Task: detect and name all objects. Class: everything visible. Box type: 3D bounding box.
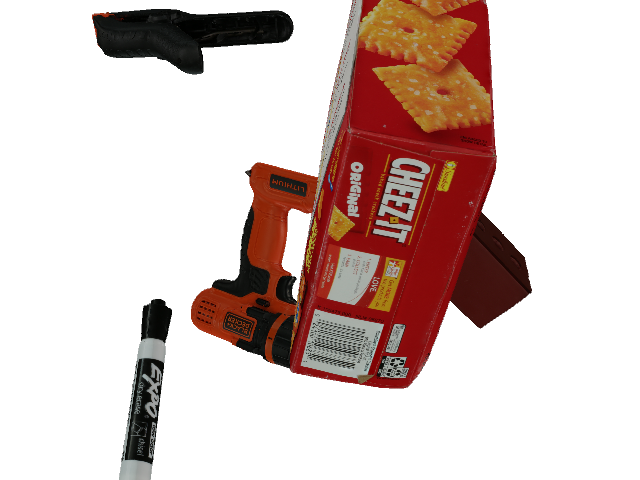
[{"bbox_3d":[-0.107,0.093,0.656,0.020,0.121,0.020,3,-26,1],"label":"marker"},{"bbox_3d":[0.039,-0.056,0.558,0.072,0.164,0.213,11,44,-2],"label":"cracker box"},{"bbox_3d":[-0.029,0.028,1.044,0.185,0.187,0.057,18,1,27],"label":"power drill"},{"bbox_3d":[-0.109,-0.165,0.848,0.172,0.039,0.120,20,28,41],"label":"clamp"},{"bbox_3d":[0.114,0.016,0.804,0.051,0.078,0.053,-38,21,22],"label":"foam brick"}]
